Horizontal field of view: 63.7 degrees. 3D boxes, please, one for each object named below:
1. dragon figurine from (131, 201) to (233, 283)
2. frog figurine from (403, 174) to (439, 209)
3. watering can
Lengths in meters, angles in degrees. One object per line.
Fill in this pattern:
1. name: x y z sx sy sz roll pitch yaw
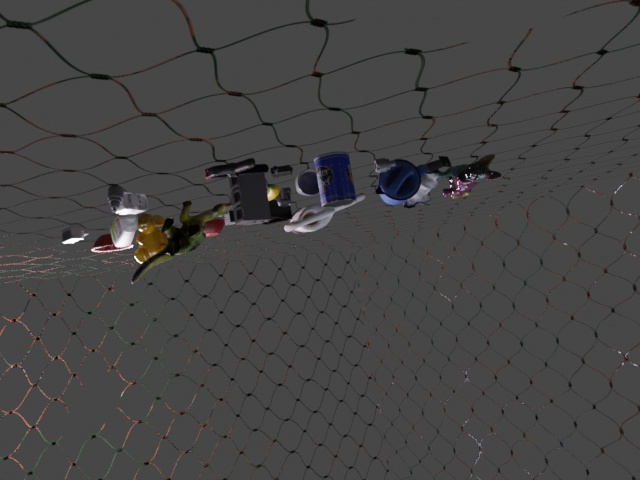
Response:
1. dragon figurine: -0.468 0.005 1.803 0.412 0.123 0.240 -46 165 -5
2. frog figurine: 0.360 -0.208 1.882 0.137 0.126 0.155 1 134 -10
3. watering can: 0.006 -0.106 2.096 0.350 0.104 0.223 -24 -175 -18
